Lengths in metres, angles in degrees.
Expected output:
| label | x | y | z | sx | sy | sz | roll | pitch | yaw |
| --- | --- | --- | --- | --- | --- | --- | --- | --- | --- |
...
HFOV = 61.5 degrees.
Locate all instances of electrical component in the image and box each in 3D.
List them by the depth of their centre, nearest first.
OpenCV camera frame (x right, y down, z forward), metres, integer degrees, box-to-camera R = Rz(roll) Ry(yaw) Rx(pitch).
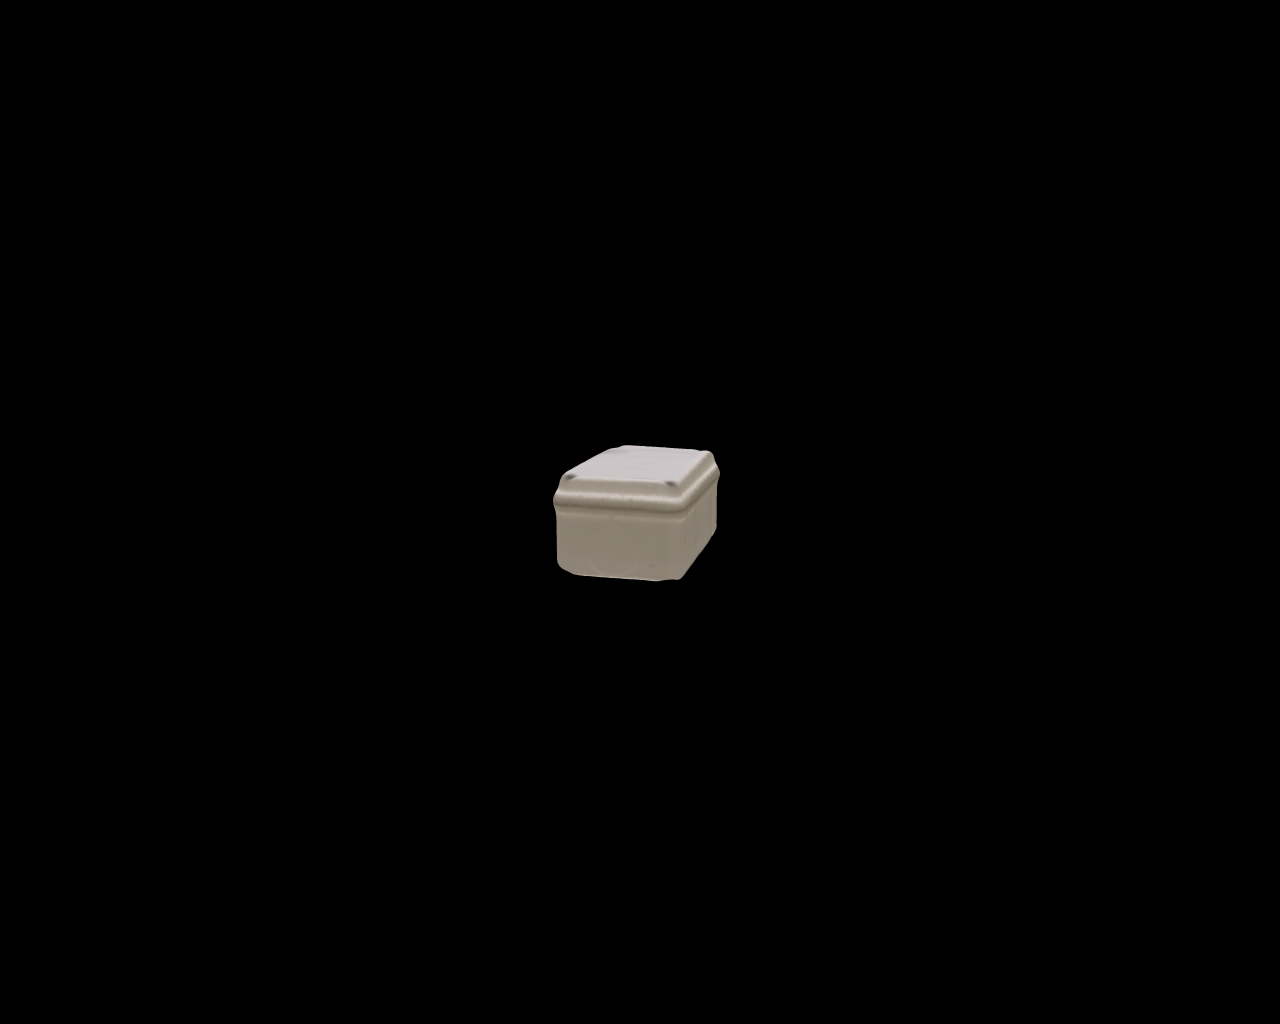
| label | x | y | z | sx | sy | sz | roll | pitch | yaw |
| --- | --- | --- | --- | --- | --- | --- | --- | --- | --- |
| electrical component | 0.001 | -0.003 | 0.650 | 0.078 | 0.057 | 0.113 | 4 | 15 | 15 |
